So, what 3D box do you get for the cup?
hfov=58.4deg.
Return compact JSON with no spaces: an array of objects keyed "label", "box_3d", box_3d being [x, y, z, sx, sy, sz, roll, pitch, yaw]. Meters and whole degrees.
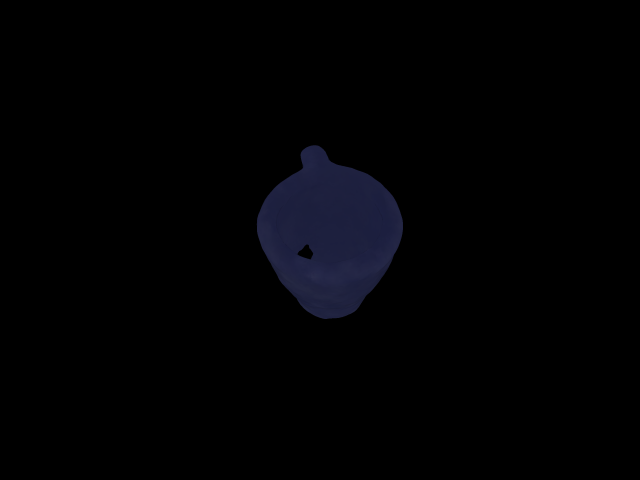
[{"label":"cup","box_3d":[0.004,0.001,0.400,0.092,0.095,0.117,-9,54,-7]}]
